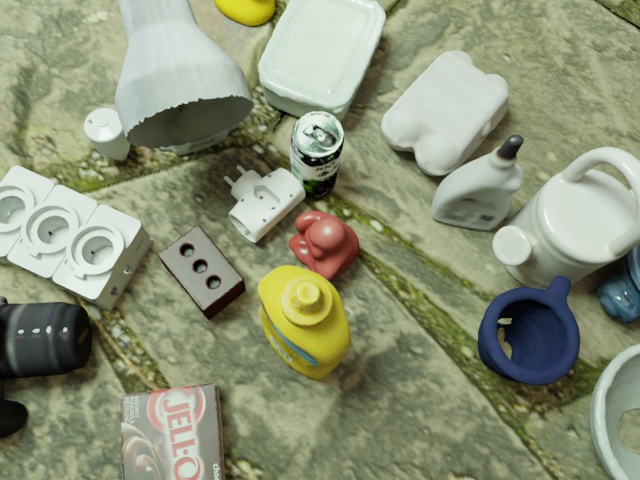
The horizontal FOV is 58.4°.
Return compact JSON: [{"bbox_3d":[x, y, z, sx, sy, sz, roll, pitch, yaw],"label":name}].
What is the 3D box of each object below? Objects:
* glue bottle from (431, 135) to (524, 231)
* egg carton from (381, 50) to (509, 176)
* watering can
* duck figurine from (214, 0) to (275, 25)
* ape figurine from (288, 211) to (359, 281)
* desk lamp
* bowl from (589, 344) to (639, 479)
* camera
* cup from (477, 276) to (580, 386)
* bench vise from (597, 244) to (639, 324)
[{"bbox_3d":[0.169,-0.059,0.580,0.078,0.173,0.037,13,70,1],"label":"glue bottle"},{"bbox_3d":[0.147,-0.147,0.665,0.107,0.069,0.150,38,72,9],"label":"egg carton"},{"bbox_3d":[0.251,-0.015,0.560,0.173,0.194,0.101,-43,78,-16],"label":"watering can"},{"bbox_3d":[-0.098,-0.329,0.703,0.077,0.086,0.104,-34,76,-14],"label":"duck figurine"},{"bbox_3d":[0.005,0.002,0.590,0.076,0.092,0.078,2,70,-3],"label":"ape figurine"},{"bbox_3d":[-0.147,-0.168,0.574,0.118,0.213,0.203,-18,73,-10],"label":"desk lamp"},{"bbox_3d":[0.332,0.185,0.558,0.167,0.075,0.167,1,70,-4],"label":"bowl"},{"bbox_3d":[-0.291,0.108,0.526,0.137,0.101,0.143,-3,71,-5],"label":"camera"},{"bbox_3d":[0.201,0.091,0.571,0.091,0.095,0.118,35,72,8],"label":"cup"},{"bbox_3d":[0.390,-0.014,0.556,0.121,0.220,0.208,38,72,10],"label":"bench vise"}]
